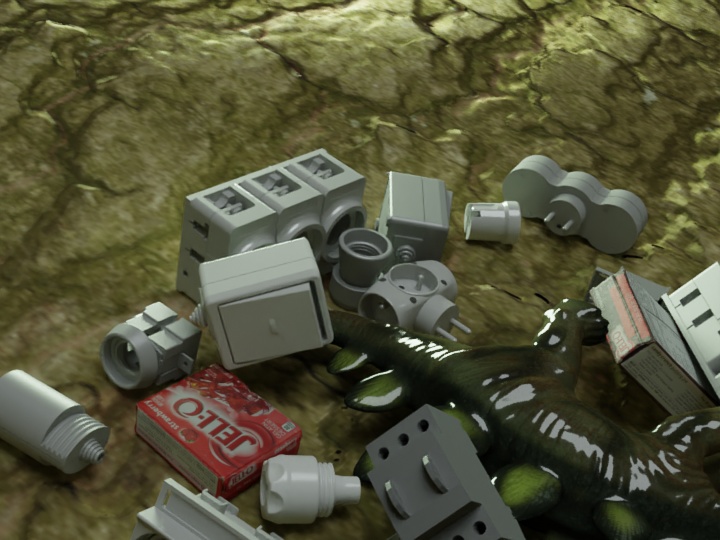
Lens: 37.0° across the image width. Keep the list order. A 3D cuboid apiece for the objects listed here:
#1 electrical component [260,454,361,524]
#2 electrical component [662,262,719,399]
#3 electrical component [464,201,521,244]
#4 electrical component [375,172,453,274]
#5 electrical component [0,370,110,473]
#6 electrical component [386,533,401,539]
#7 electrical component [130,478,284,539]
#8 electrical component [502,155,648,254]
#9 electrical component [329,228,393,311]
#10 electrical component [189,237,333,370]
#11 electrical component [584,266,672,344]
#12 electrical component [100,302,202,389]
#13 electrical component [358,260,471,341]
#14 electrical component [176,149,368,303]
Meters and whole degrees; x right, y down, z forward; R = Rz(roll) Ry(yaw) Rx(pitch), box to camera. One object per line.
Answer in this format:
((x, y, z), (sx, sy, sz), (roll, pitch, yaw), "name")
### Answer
((-0.031, 0.140, 0.687), (0.062, 0.043, 0.043), (4, 36, -14), "electrical component")
((0.312, 0.087, 0.810), (0.105, 0.060, 0.186), (39, 23, -31), "electrical component")
((0.123, -0.044, 1.000), (0.046, 0.040, 0.040), (2, 36, -5), "electrical component")
((0.048, -0.033, 0.939), (0.061, 0.061, 0.096), (9, 35, -5), "electrical component")
((-0.198, 0.101, 0.688), (0.081, 0.043, 0.043), (26, 37, 18), "electrical component")
((0.036, 0.184, 0.622), (0.063, 0.042, 0.081), (59, 15, 21), "electrical component")
((-0.067, 0.178, 0.602), (0.121, 0.078, 0.063), (29, 16, 22), "electrical component")
((0.199, -0.057, 1.029), (0.138, 0.052, 0.074), (26, 37, 18), "electrical component")
((0.000, 0.000, 0.883), (0.045, 0.055, 0.045), (9, 35, -6), "electrical component")
((-0.072, 0.027, 0.755), (0.096, 0.061, 0.061), (-15, 33, -5), "electrical component")
((0.229, 0.037, 0.917), (0.081, 0.042, 0.064), (24, 40, 18), "electrical component")
((-0.150, 0.056, 0.766), (0.066, 0.048, 0.055), (31, 31, 24), "electrical component")
((0.052, 0.033, 0.862), (0.079, 0.044, 0.077), (34, 40, 28), "electrical component")
((-0.068, -0.029, 0.871), (0.062, 0.089, 0.150), (35, 41, 29), "electrical component")
